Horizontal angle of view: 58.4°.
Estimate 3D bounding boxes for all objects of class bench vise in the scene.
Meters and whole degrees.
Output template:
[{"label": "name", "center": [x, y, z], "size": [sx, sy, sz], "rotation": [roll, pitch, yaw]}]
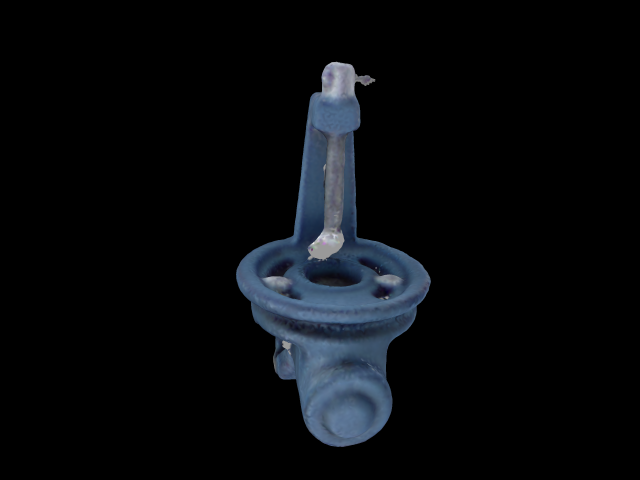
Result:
[{"label": "bench vise", "center": [-0.007, 0.002, 0.395], "size": [0.122, 0.220, 0.206], "rotation": [-2, 5, -25]}]
